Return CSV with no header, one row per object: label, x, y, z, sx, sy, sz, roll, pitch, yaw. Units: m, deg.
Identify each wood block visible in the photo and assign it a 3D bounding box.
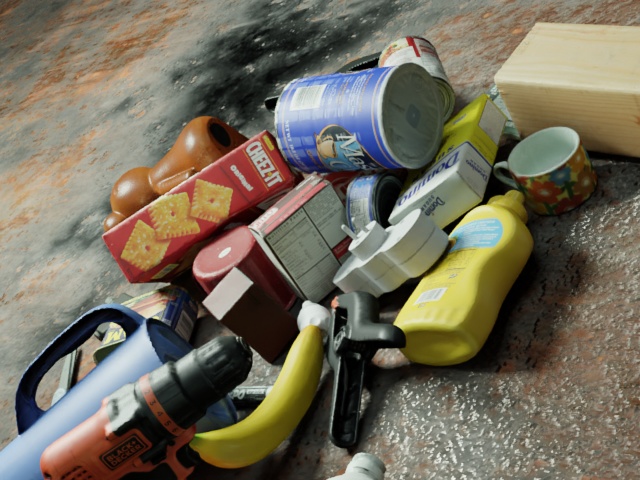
wood block,0.282,-0.141,1.007,0.206,0.090,0.090,15,58,46

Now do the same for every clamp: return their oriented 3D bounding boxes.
clamp,0.037,0.089,0.947,0.120,0.039,0.171,-56,21,27
clamp,0.016,-0.197,1.415,0.210,0.036,0.165,-31,29,2

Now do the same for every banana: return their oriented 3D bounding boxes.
banana,-0.045,0.146,0.943,0.037,0.069,0.197,-9,17,40

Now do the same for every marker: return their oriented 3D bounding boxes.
marker,-0.080,0.151,1.032,0.121,0.020,0.020,-7,40,38

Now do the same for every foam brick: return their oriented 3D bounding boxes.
foam brick,-0.067,0.074,1.064,0.053,0.078,0.051,-48,29,-5

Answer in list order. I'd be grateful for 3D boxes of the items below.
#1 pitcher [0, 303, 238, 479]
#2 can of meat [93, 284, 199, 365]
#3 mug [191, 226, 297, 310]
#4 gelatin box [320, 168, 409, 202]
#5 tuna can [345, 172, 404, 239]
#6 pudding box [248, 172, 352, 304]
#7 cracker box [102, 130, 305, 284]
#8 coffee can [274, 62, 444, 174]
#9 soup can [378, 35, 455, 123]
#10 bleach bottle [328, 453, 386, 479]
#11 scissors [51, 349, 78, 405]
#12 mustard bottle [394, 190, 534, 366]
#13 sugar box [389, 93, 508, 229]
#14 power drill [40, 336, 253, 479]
pitcher,-0.210,0.185,0.979,0.243,0.145,0.149,-38,49,4
can of meat,-0.187,0.103,1.168,0.102,0.057,0.084,-20,30,22
mug,-0.090,0.040,1.136,0.117,0.081,0.093,-4,42,41
gelatin box,0.050,-0.065,1.159,0.089,0.073,0.030,-30,31,6
tuna can,0.062,-0.026,1.080,0.034,0.086,0.086,-10,38,33
pudding box,-0.007,0.001,1.080,0.090,0.113,0.039,-39,35,-9
cracker box,-0.121,-0.030,1.211,0.214,0.072,0.164,-31,-5,4
coffee can,0.039,-0.120,1.075,0.141,0.102,0.102,0,44,41
soup can,0.104,-0.169,1.153,0.068,0.068,0.102,-27,34,12
bleach bottle,-0.011,0.261,0.770,0.103,0.068,0.250,-11,35,35
scissors,-0.274,0.177,1.185,0.096,0.016,0.201,-15,35,26
mustard bottle,0.140,0.025,0.960,0.096,0.058,0.191,-18,31,52
sugar box,0.131,-0.074,1.077,0.093,0.048,0.176,-37,12,33
power drill,-0.096,0.179,0.843,0.184,0.187,0.057,-33,29,5
